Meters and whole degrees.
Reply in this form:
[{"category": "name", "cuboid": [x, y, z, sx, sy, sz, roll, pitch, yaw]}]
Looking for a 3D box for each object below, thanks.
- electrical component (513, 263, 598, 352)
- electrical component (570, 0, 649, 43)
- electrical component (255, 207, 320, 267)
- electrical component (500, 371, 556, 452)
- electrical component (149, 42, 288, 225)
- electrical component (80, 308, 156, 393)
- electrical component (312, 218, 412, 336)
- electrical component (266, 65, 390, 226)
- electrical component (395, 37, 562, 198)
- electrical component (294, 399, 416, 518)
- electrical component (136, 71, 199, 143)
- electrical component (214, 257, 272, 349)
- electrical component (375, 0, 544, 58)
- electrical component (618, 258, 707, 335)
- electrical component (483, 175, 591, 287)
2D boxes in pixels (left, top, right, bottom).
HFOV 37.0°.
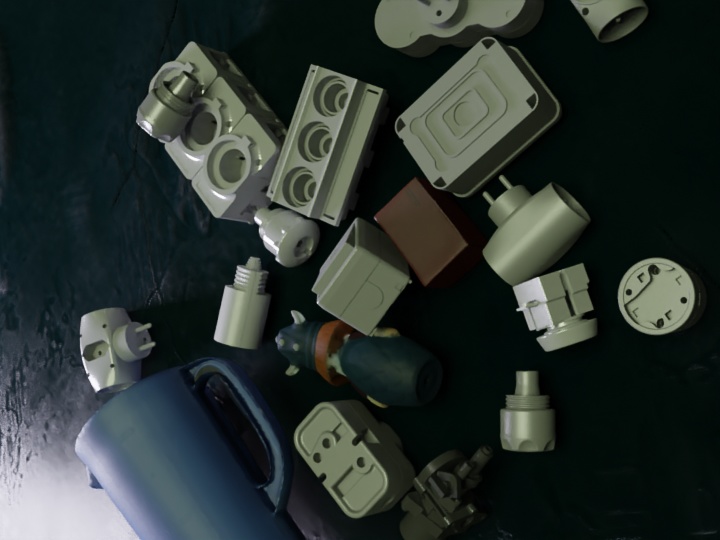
[{"category": "electrical component", "cuboid": [0.153, 0.030, 0.824, 0.048, 0.066, 0.055, -29, 79, 62]}, {"category": "electrical component", "cuboid": [0.197, -0.228, 0.819, 0.079, 0.044, 0.077, -34, 70, 24]}, {"category": "electrical component", "cuboid": [-0.070, -0.035, 0.971, 0.062, 0.048, 0.048, 37, 106, 35]}, {"category": "electrical component", "cuboid": [0.131, 0.110, 0.838, 0.043, 0.043, 0.062, -3, 84, 31]}, {"category": "electrical component", "cuboid": [-0.131, -0.128, 1.003, 0.089, 0.062, 0.150, -47, 65, 20]}, {"category": "electrical component", "cuboid": [-0.233, 0.074, 1.062, 0.079, 0.043, 0.077, -21, 76, 28]}, {"category": "electrical component", "cuboid": [0.000, 0.000, 0.898, 0.061, 0.096, 0.061, 32, 107, -11]}, {"category": "electrical component", "cuboid": [-0.024, -0.107, 0.935, 0.079, 0.063, 0.121, 25, 99, 30]}, {"category": "electrical component", "cuboid": [0.096, -0.121, 0.866, 0.113, 0.057, 0.078, -41, 67, 23]}, {"category": "electrical component", "cuboid": [-0.002, 0.157, 0.906, 0.053, 0.059, 0.095, -50, 64, 19]}, {"category": "electrical component", "cuboid": [-0.169, -0.149, 0.964, 0.043, 0.043, 0.062, 47, 109, 25]}, {"category": "electrical component", "cuboid": [-0.104, 0.028, 0.987, 0.043, 0.043, 0.081, 15, 94, 31]}, {"category": "electrical component", "cuboid": [0.072, -0.215, 0.877, 0.138, 0.074, 0.052, -5, 84, 31]}, {"category": "electrical component", "cuboid": [0.223, 0.020, 0.785, 0.055, 0.047, 0.055, -2, 86, 31]}, {"category": "electrical component", "cuboid": [0.128, -0.040, 0.849, 0.077, 0.043, 0.079, -46, 65, 21]}]
